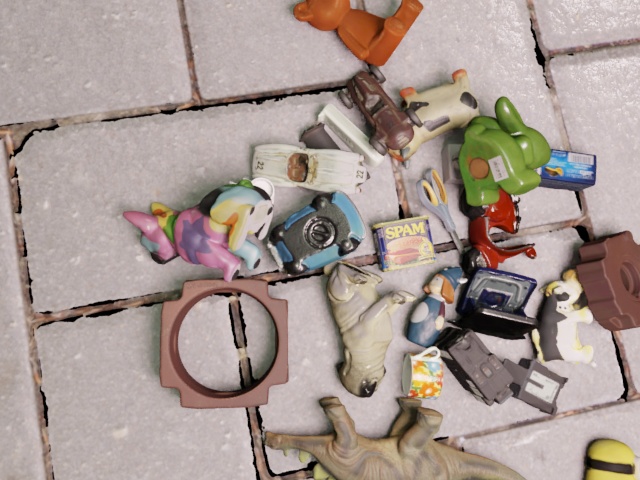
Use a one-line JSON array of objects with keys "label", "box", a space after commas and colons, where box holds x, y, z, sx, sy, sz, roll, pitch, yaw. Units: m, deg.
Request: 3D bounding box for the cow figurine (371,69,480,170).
[{"label": "cow figurine", "box": [0.186, -0.208, 0.956, 0.195, 0.085, 0.127, -18, 72, 6]}]

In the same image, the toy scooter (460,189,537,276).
[{"label": "toy scooter", "box": [0.320, -0.019, 0.951, 0.135, 0.075, 0.183, 3, 82, -9]}]

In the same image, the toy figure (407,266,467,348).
[{"label": "toy figure", "box": [0.200, 0.109, 0.922, 0.064, 0.057, 0.154, 20, 78, 34]}]

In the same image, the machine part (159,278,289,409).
[{"label": "machine part", "box": [-0.152, 0.165, 0.871, 0.202, 0.087, 0.201, -1, 81, -4]}]

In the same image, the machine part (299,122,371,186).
[{"label": "machine part", "box": [0.023, -0.145, 0.958, 0.084, 0.039, 0.139, -39, 89, -1]}]

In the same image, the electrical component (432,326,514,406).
[{"label": "electrical component", "box": [0.255, 0.210, 0.890, 0.058, 0.115, 0.134, -39, 89, -6]}]

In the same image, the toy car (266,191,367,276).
[{"label": "toy car", "box": [-0.002, -0.003, 0.900, 0.162, 0.103, 0.109, -32, 79, 5]}]

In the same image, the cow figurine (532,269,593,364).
[{"label": "cow figurine", "box": [0.420, 0.133, 0.944, 0.098, 0.068, 0.167, 3, 81, 1]}]

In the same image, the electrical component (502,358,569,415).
[{"label": "electrical component", "box": [0.358, 0.245, 0.929, 0.119, 0.048, 0.075, 24, 80, -2]}]

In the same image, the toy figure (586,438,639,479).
[{"label": "toy figure", "box": [0.482, 0.426, 0.899, 0.089, 0.082, 0.180, 23, 83, -4]}]

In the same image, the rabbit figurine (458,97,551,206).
[{"label": "rabbit figurine", "box": [0.308, -0.146, 0.894, 0.170, 0.121, 0.159, -20, 80, -35]}]

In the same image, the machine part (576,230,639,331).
[{"label": "machine part", "box": [0.523, 0.071, 0.934, 0.179, 0.056, 0.179, 10, 71, -30]}]

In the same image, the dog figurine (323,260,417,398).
[{"label": "dog figurine", "box": [0.050, 0.147, 0.896, 0.173, 0.121, 0.190, 31, 98, 32]}]

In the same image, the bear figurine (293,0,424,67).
[{"label": "bear figurine", "box": [0.063, -0.405, 0.958, 0.196, 0.132, 0.120, 38, 56, -4]}]

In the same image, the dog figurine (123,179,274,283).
[{"label": "dog figurine", "box": [-0.200, -0.031, 0.860, 0.219, 0.108, 0.191, 23, 115, 13]}]

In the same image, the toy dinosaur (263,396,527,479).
[{"label": "toy dinosaur", "box": [0.139, 0.360, 0.867, 0.472, 0.105, 0.198, 4, 89, 4]}]

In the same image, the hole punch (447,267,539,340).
[{"label": "hole punch", "box": [0.299, 0.110, 0.912, 0.142, 0.115, 0.092, 11, 63, -3]}]

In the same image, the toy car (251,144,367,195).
[{"label": "toy car", "box": [-0.020, -0.121, 0.916, 0.202, 0.056, 0.073, 8, 98, 14]}]

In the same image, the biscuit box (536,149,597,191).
[{"label": "biscuit box", "box": [0.396, -0.132, 0.980, 0.203, 0.063, 0.059, 7, 81, -5]}]

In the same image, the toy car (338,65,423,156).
[{"label": "toy car", "box": [0.097, -0.230, 0.925, 0.089, 0.053, 0.202, -37, 54, 15]}]
